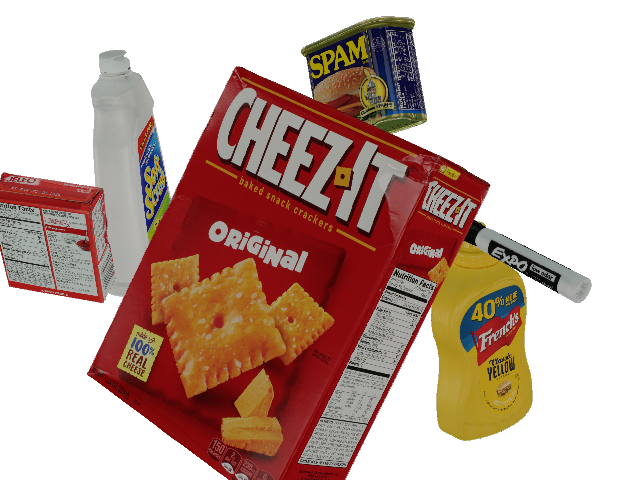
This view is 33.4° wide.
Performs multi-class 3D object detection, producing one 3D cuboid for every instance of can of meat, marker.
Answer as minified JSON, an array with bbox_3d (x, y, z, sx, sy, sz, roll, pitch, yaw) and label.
[{"bbox_3d":[0.036,-0.129,0.884,0.057,0.084,0.102,-6,-5,-43],"label":"can of meat"},{"bbox_3d":[0.139,0.010,0.761,0.020,0.020,0.121,0,23,-44],"label":"marker"}]

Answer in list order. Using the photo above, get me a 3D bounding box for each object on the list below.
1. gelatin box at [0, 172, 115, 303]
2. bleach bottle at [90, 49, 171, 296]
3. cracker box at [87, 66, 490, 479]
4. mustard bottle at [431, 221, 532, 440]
[{"bbox_3d":[-0.185,-0.002,0.744,0.073,0.089,0.030,9,42,8],"label":"gelatin box"},{"bbox_3d":[-0.203,-0.073,1.126,0.068,0.251,0.102,3,26,17],"label":"bleach bottle"},{"bbox_3d":[-0.025,0.025,0.626,0.164,0.214,0.072,29,5,35],"label":"cracker box"},{"bbox_3d":[0.143,0.076,0.952,0.096,0.191,0.058,-18,22,-30],"label":"mustard bottle"}]
